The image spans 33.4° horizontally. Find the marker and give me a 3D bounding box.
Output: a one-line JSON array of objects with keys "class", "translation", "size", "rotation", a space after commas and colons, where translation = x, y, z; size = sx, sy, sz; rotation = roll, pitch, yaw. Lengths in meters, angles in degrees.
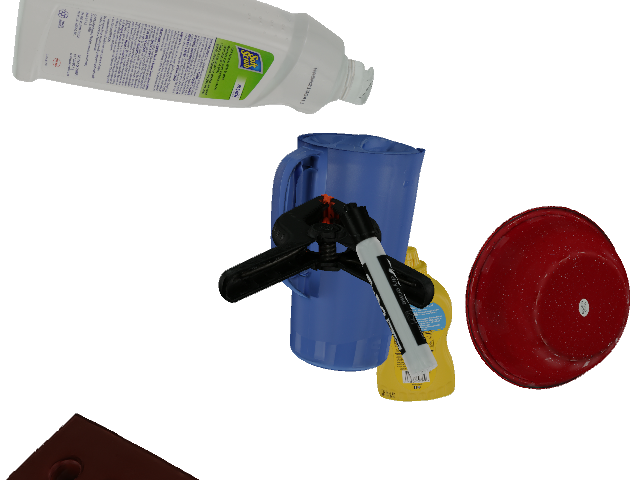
[{"class": "marker", "translation": [0.042, 0.030, 0.688], "size": [0.020, 0.121, 0.020], "rotation": [-22, -16, -7]}]

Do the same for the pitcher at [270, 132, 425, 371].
[{"class": "pitcher", "translation": [0.023, 0.010, 1.124], "size": [0.149, 0.243, 0.145], "rotation": [6, 13, 2]}]

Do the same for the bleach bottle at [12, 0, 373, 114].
[{"class": "bleach bottle", "translation": [-0.087, -0.136, 0.769], "size": [0.250, 0.068, 0.103], "rotation": [13, -38, -12]}]

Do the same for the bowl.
[{"class": "bowl", "translation": [0.206, 0.053, 0.907], "size": [0.161, 0.162, 0.055], "rotation": [0, 5, -21]}]

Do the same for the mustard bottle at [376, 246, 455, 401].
[{"class": "mustard bottle", "translation": [0.112, 0.099, 1.295], "size": [0.096, 0.192, 0.058], "rotation": [-3, 21, 5]}]

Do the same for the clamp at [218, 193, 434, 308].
[{"class": "clamp", "translation": [0.015, 0.008, 0.894], "size": [0.164, 0.036, 0.210], "rotation": [5, 21, 6]}]

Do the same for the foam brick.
[{"class": "foam brick", "translation": [-0.085, 0.119, 0.437], "size": [0.078, 0.051, 0.052], "rotation": [21, 45, 26]}]
